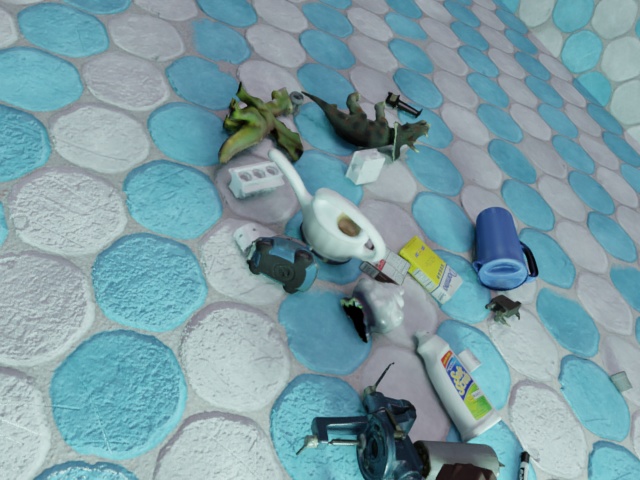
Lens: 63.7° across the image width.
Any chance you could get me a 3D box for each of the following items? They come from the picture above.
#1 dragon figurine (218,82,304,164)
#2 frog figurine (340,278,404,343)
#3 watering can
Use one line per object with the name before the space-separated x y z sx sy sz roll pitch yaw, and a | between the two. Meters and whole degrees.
dragon figurine | -0.144 -0.297 1.404 0.241 0.120 0.421 23 46 -22
frog figurine | 0.143 0.141 1.183 0.161 0.120 0.139 -23 48 -28
watering can | 0.004 -0.061 1.203 0.349 0.220 0.105 41 63 6
